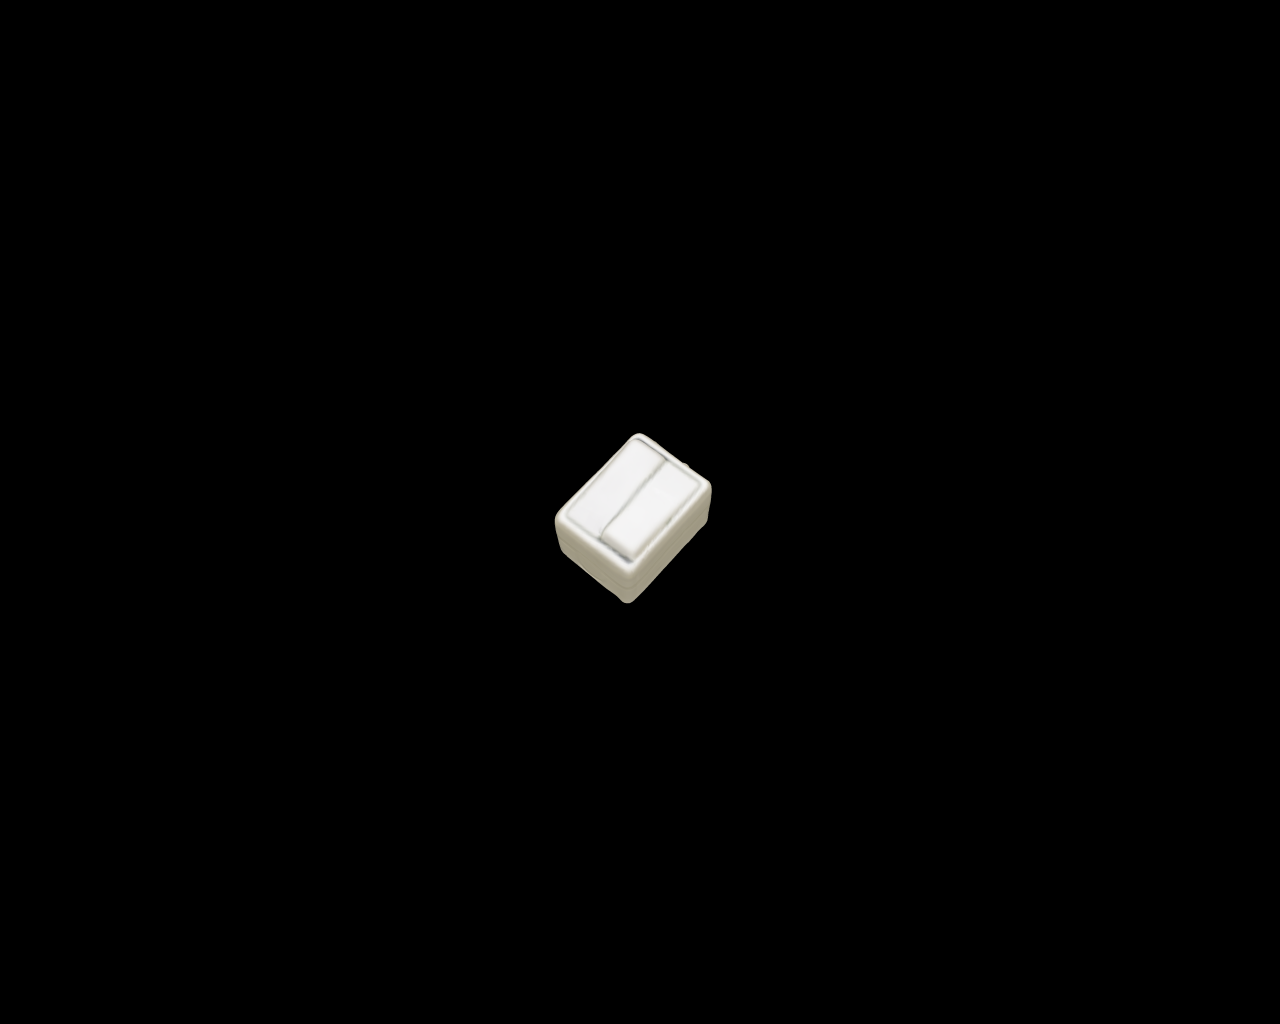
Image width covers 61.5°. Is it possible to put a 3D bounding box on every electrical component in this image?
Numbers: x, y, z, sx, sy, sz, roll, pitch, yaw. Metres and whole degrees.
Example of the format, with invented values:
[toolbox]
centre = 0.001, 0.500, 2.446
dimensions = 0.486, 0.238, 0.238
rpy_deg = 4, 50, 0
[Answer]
[electrical component]
centre = 0.001, -0.003, 0.650
dimensions = 0.062, 0.096, 0.061
rpy_deg = 38, -19, 16
